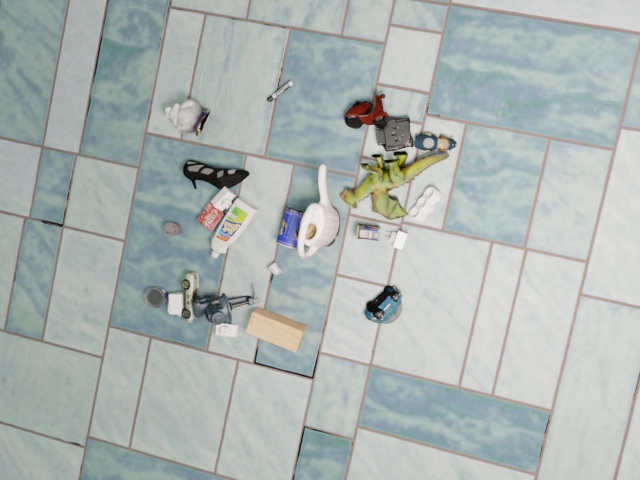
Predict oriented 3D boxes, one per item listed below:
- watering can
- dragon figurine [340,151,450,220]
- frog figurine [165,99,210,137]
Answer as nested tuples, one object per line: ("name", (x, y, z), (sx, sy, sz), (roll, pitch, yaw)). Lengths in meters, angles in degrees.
("watering can", (0.006, -0.094, 1.873), (0.104, 0.224, 0.346), (18, 95, 25))
("dragon figurine", (0.274, -0.195, 1.908), (0.410, 0.124, 0.239), (-3, 109, 7))
("frog figurine", (-0.525, -0.482, 1.989), (0.159, 0.125, 0.135), (23, 115, -5))
